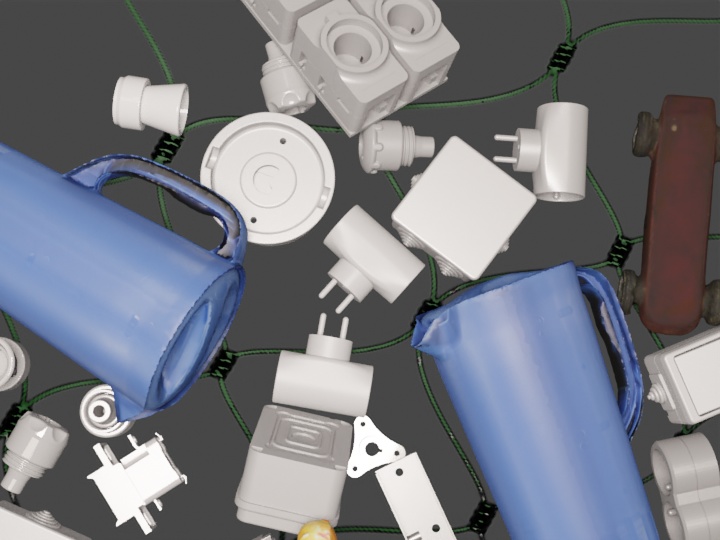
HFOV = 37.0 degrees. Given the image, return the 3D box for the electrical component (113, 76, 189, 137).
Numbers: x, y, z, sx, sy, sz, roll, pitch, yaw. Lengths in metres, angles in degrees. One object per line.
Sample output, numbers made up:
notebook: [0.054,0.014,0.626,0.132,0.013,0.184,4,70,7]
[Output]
electrical component: [-0.175,-0.138,0.904,0.055,0.045,0.045,9,83,-1]

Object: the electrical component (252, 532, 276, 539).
electrical component: [-0.062,0.287,0.835,0.062,0.089,0.150,-28,85,-5]

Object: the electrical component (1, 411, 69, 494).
electrical component: [-0.266,0.149,0.866,0.043,0.043,0.062,29,84,1]

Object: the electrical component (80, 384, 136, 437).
electrical component: [-0.204,0.113,0.863,0.043,0.062,0.043,0,83,-3]

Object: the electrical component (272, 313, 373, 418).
electrical component: [-0.027,0.076,0.885,0.077,0.043,0.079,10,82,-1]

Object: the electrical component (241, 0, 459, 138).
electrical component: [-0.017,-0.217,0.887,0.105,0.060,0.186,-33,78,-22]

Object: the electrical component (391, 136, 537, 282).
electrical component: [0.085,-0.048,0.902,0.100,0.048,0.099,37,83,2]

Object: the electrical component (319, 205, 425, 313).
electrical component: [0.000,0.000,0.896,0.077,0.043,0.079,42,83,3]

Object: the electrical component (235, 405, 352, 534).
electrical component: [-0.050,0.155,0.837,0.078,0.113,0.057,13,101,-1]

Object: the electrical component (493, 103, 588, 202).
electrical component: [0.153,-0.101,0.915,0.079,0.043,0.077,4,83,-2]

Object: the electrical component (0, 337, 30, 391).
electrical component: [-0.294,0.076,0.867,0.045,0.055,0.045,0,83,-3]

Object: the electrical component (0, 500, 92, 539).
electrical component: [-0.271,0.238,0.852,0.100,0.048,0.099,24,83,0]

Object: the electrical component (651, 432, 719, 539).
electrical component: [0.292,0.201,0.880,0.074,0.052,0.138,-11,84,-4]

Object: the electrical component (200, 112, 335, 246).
electrical component: [-0.075,-0.071,0.892,0.108,0.060,0.108,0,83,-2]

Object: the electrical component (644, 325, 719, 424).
electrical component: [0.284,0.087,0.889,0.096,0.061,0.061,-22,85,-5]

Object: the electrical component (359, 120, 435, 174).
electrical component: [0.031,-0.105,0.910,0.062,0.048,0.048,1,83,-9]

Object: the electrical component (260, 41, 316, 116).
electrical component: [-0.064,-0.164,0.913,0.043,0.043,0.062,-16,82,-4]

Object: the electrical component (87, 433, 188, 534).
electrical component: [-0.178,0.168,0.868,0.064,0.042,0.081,-32,86,-7]
